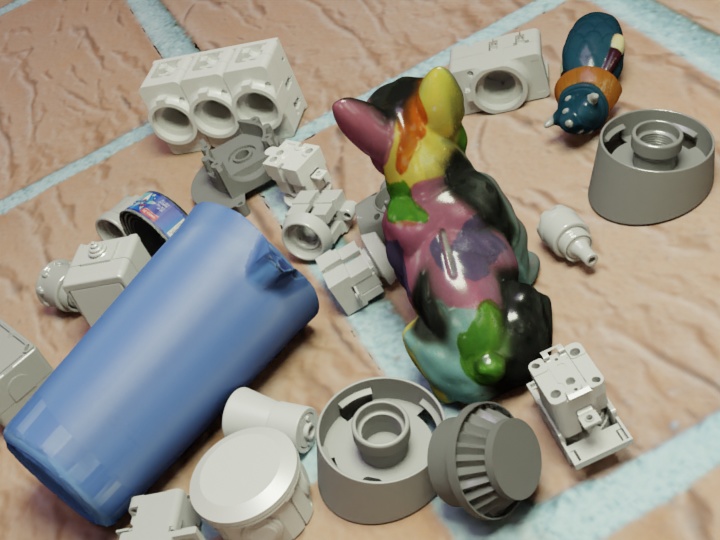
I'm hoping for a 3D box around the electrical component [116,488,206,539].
[{"bbox_3d":[-0.141,0.191,0.757,0.081,0.042,0.063,-12,39,14],"label":"electrical component"}]

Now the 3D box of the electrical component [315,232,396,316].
[{"bbox_3d":[0.000,0.000,0.898,0.055,0.048,0.066,-31,39,3],"label":"electrical component"}]

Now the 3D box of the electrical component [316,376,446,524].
[{"bbox_3d":[0.016,0.125,0.753,0.099,0.064,0.099,-4,46,4],"label":"electrical component"}]

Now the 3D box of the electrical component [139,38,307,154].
[{"bbox_3d":[-0.145,-0.180,1.138,0.150,0.089,0.061,-6,43,21],"label":"electrical component"}]

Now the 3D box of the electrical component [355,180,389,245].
[{"bbox_3d":[0.037,-0.059,0.946,0.077,0.044,0.079,-17,39,9],"label":"electrical component"}]

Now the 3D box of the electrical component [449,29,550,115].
[{"bbox_3d":[0.134,-0.189,1.037,0.089,0.050,0.055,-10,40,17],"label":"electrical component"}]

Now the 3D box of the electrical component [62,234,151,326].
[{"bbox_3d":[-0.215,0.016,0.947,0.062,0.096,0.061,-9,42,18],"label":"electrical component"}]

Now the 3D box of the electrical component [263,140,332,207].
[{"bbox_3d":[-0.055,-0.087,1.015,0.066,0.055,0.048,16,54,39],"label":"electrical component"}]

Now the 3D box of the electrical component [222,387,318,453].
[{"bbox_3d":[-0.064,0.115,0.805,0.065,0.044,0.044,8,49,27],"label":"electrical component"}]

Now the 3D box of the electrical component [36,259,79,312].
[{"bbox_3d":[-0.271,0.020,1.015,0.062,0.048,0.048,21,57,34],"label":"electrical component"}]

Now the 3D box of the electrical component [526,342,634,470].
[{"bbox_3d":[0.142,0.086,0.713,0.042,0.063,0.081,-25,39,-1],"label":"electrical component"}]

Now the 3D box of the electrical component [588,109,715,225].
[{"bbox_3d":[0.238,-0.085,0.877,0.099,0.064,0.099,-3,41,3],"label":"electrical component"}]

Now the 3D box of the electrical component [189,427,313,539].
[{"bbox_3d":[-0.075,0.155,0.756,0.080,0.051,0.080,-14,40,12],"label":"electrical component"}]

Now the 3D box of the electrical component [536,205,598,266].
[{"bbox_3d":[0.167,-0.024,0.848,0.035,0.035,0.061,-28,41,-5],"label":"electrical component"}]

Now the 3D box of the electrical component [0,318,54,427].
[{"bbox_3d":[-0.315,0.089,0.943,0.062,0.061,0.096,-43,43,-22],"label":"electrical component"}]

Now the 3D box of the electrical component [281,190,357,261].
[{"bbox_3d":[-0.041,-0.041,0.965,0.066,0.048,0.055,0,37,27],"label":"electrical component"}]

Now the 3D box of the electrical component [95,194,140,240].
[{"bbox_3d":[-0.236,-0.049,1.079,0.040,0.040,0.046,6,41,32],"label":"electrical component"}]
